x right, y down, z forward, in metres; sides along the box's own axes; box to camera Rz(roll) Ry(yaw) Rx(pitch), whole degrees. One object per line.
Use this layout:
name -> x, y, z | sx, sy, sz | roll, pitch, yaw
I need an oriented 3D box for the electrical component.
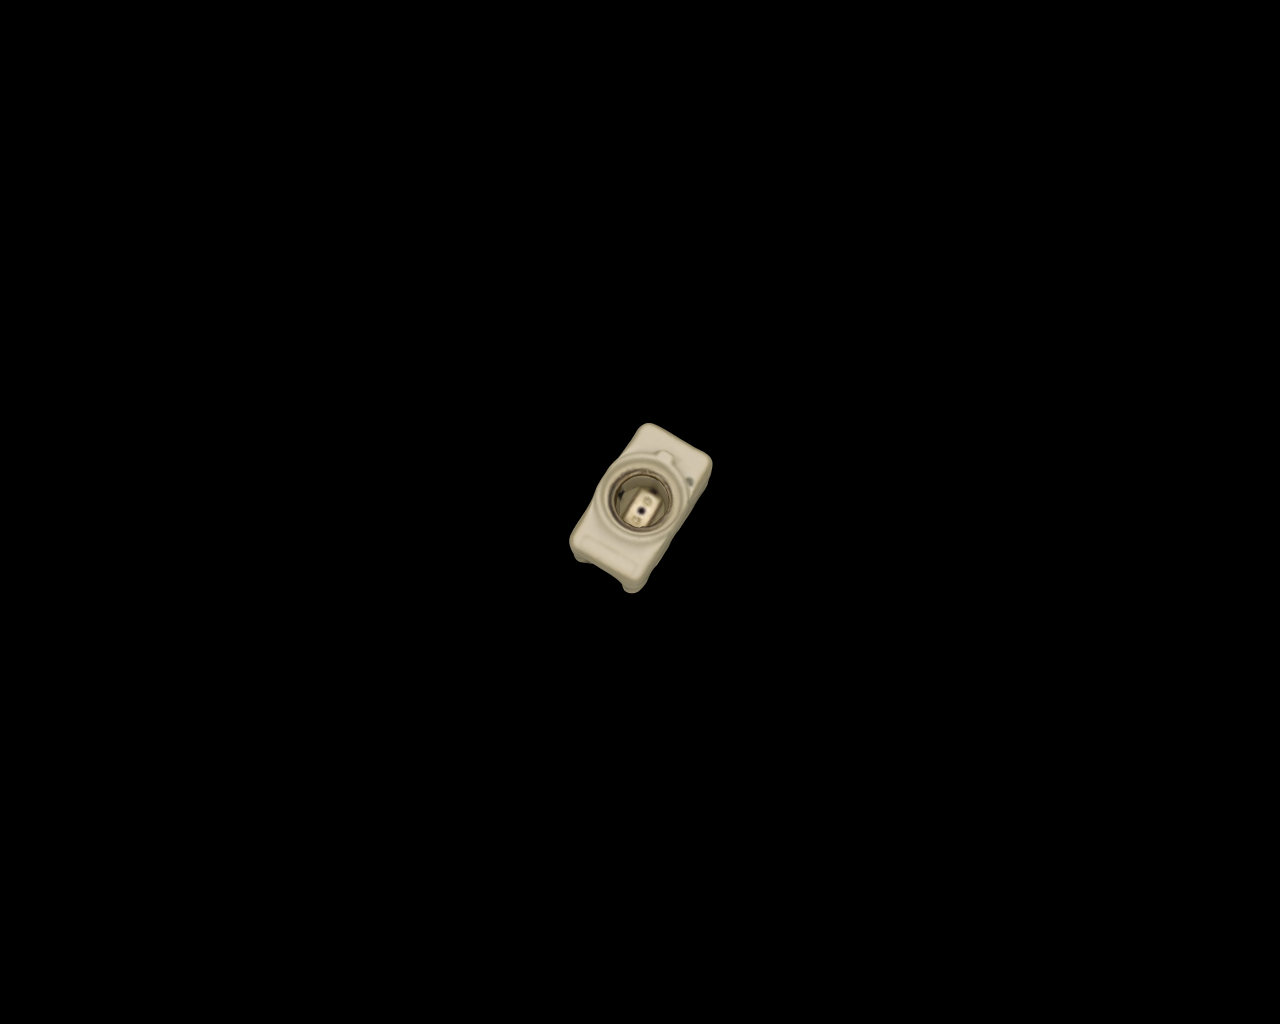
electrical component -> 0.001, -0.003, 0.650 | 0.050, 0.089, 0.055 | 31, -11, 7
